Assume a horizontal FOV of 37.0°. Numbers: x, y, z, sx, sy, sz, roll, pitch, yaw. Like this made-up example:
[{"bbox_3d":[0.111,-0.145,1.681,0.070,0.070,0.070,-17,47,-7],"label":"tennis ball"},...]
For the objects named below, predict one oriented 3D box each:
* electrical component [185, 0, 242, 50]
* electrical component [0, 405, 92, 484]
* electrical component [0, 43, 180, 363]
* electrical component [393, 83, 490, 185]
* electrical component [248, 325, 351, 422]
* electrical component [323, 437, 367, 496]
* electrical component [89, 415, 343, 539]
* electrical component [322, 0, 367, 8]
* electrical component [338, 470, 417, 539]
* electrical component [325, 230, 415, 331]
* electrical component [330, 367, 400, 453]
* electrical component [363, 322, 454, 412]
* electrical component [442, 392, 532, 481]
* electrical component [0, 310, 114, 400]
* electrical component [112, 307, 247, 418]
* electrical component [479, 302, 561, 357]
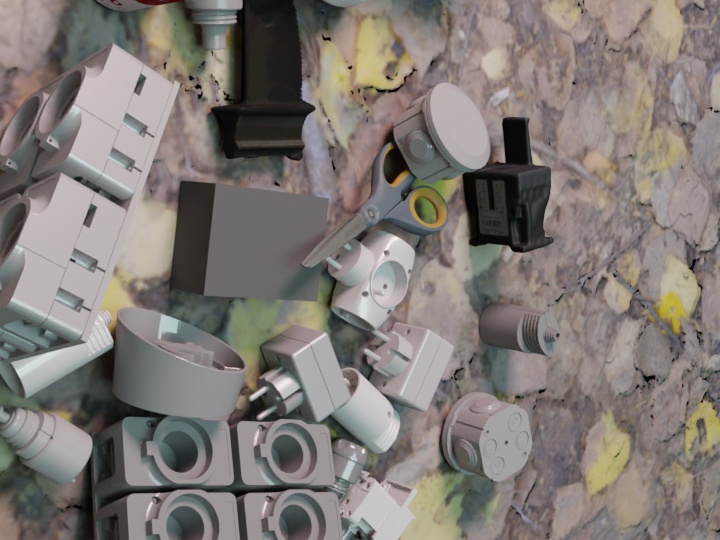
[{"bbox_3d":[-0.109,-0.196,0.800,0.048,0.048,0.062,-12,112,-37],"label":"electrical component"},{"bbox_3d":[-0.224,0.118,0.751,0.078,0.040,0.040,42,70,-34],"label":"electrical component"},{"bbox_3d":[-0.194,-0.044,0.682,0.060,0.105,0.186,32,59,-34],"label":"electrical component"},{"bbox_3d":[0.072,-0.117,0.933,0.080,0.051,0.080,25,53,-39],"label":"electrical component"},{"bbox_3d":[-0.058,0.093,0.876,0.077,0.047,0.065,-33,115,-31],"label":"electrical component"},{"bbox_3d":[-0.019,0.177,0.927,0.035,0.035,0.061,31,79,-37],"label":"electrical component"},{"bbox_3d":[-0.103,0.170,0.815,0.186,0.060,0.105,9,64,-39],"label":"electrical component"},{"bbox_3d":[-0.028,-0.255,0.850,0.077,0.043,0.079,13,51,-66],"label":"electrical component"},{"bbox_3d":[0.008,0.214,0.948,0.081,0.042,0.063,-52,122,-22],"label":"electrical component"},{"bbox_3d":[0.000,0.000,0.912,0.079,0.044,0.077,38,72,-36],"label":"electrical component"},{"bbox_3d":[0.006,0.125,0.934,0.081,0.043,0.043,47,68,-33],"label":"electrical component"},{"bbox_3d":[0.032,0.078,0.947,0.077,0.047,0.065,34,75,-36],"label":"electrical component"},{"bbox_3d":[0.122,0.160,1.027,0.080,0.051,0.080,-6,100,-38],"label":"electrical component"},{"bbox_3d":[-0.210,0.051,0.751,0.081,0.043,0.043,-32,115,-31],"label":"electrical component"},{"bbox_3d":[-0.132,0.069,0.784,0.099,0.099,0.064,6,98,-39],"label":"electrical component"},{"bbox_3d":[0.157,0.057,1.022,0.043,0.081,0.043,-6,100,-38],"label":"electrical component"}]
